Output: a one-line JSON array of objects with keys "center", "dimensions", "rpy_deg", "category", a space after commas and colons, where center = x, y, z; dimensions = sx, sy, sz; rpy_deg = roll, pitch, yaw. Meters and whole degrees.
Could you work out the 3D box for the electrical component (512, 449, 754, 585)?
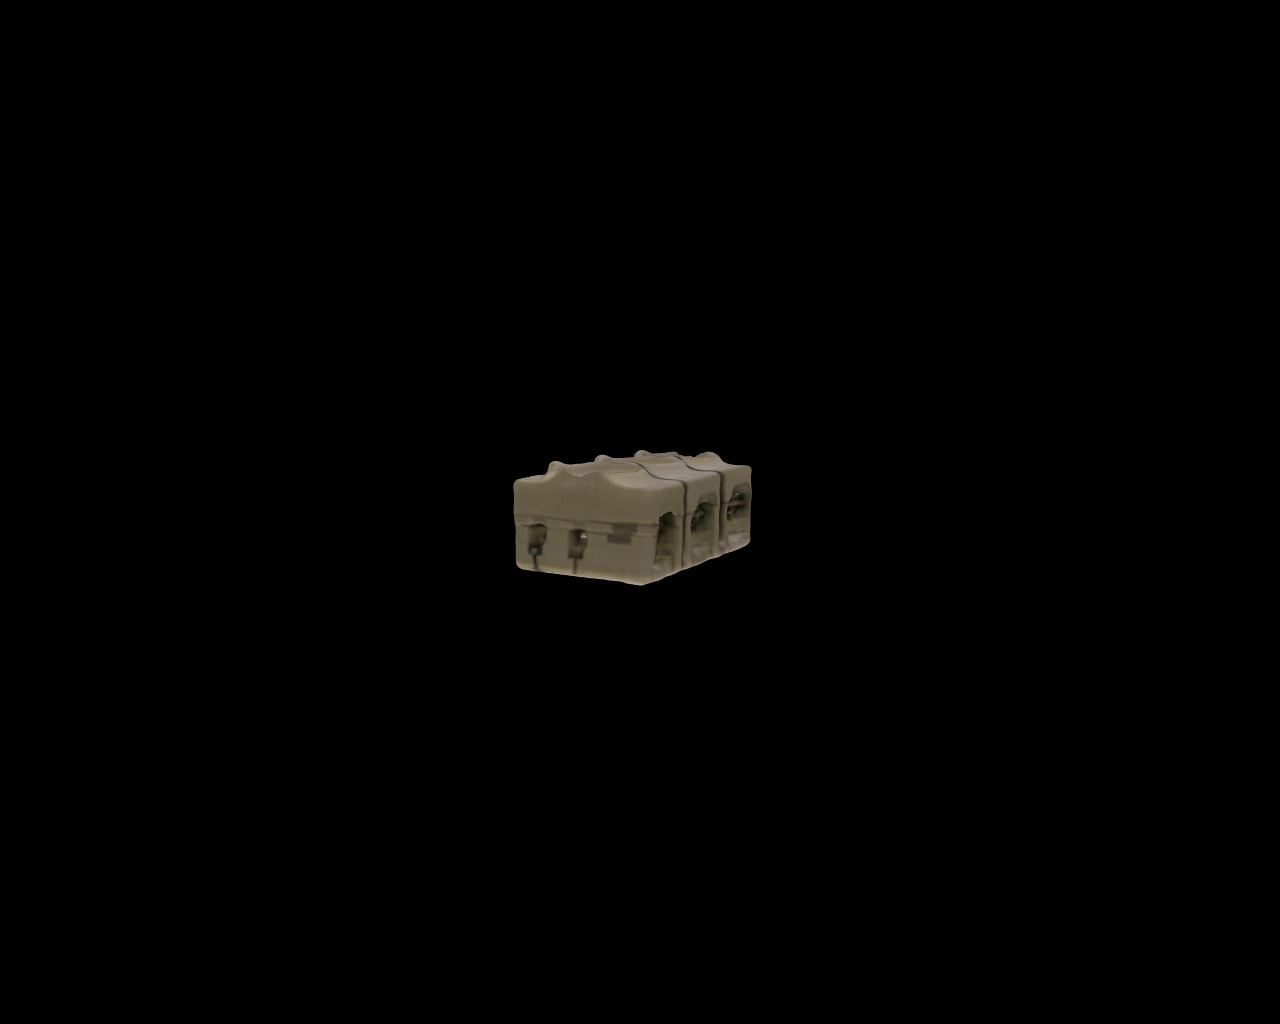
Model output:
[{"center": [0.001, -0.003, 0.650], "dimensions": [0.089, 0.061, 0.150], "rpy_deg": [4, 8, 28], "category": "electrical component"}]
